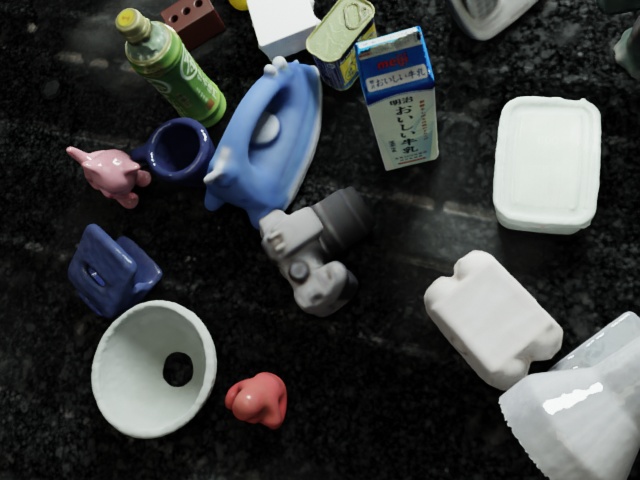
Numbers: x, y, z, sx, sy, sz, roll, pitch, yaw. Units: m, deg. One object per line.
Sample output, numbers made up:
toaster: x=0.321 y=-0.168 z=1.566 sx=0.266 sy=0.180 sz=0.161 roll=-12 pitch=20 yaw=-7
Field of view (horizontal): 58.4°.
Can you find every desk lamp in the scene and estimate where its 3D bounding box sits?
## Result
desk lamp: x=0.278 y=0.149 z=0.555 sx=0.203 sy=0.214 sz=0.117 roll=-39 pitch=70 yaw=1

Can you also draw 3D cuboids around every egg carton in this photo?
egg carton: x=0.197 y=0.092 z=0.666 sx=0.107 sy=0.069 sz=0.150 roll=-41 pitch=70 yaw=0

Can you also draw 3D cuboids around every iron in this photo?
iron: x=-0.075 y=-0.153 z=0.759 sx=0.118 sy=0.142 sz=0.258 roll=20 pitch=80 yaw=18

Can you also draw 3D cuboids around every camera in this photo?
camera: x=0.007 y=0.003 z=0.719 sx=0.137 sy=0.101 sz=0.143 roll=-33 pitch=70 yaw=3

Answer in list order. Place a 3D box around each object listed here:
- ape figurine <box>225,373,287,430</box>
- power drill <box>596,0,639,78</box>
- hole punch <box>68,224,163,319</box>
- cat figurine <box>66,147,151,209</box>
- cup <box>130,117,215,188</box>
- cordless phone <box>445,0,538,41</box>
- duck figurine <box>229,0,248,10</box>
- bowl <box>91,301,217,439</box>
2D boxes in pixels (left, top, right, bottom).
ape figurine: x=-0.079 y=0.197 z=0.690 sx=0.077 sy=0.092 sz=0.076 roll=41 pitch=87 yaw=20
power drill: x=0.423 y=-0.272 z=0.639 sx=0.229 sy=0.209 sz=0.075 roll=-6 pitch=74 yaw=12
hole punch: x=-0.289 y=0.048 z=0.781 sx=0.108 sy=0.091 sz=0.101 roll=38 pitch=86 yaw=20
cat figurine: x=-0.301 y=-0.099 z=0.811 sx=0.127 sy=0.118 sz=0.067 roll=27 pitch=83 yaw=19
cup: x=-0.193 y=-0.109 z=0.800 sx=0.117 sy=0.095 sz=0.092 roll=-5 pitch=74 yaw=12
cordless phone: x=0.227 y=-0.359 z=0.722 sx=0.147 sy=0.185 sz=0.094 roll=-42 pitch=70 yaw=0
duck figurine: x=-0.105 y=-0.410 z=0.867 sx=0.104 sy=0.086 sz=0.077 roll=-28 pitch=70 yaw=4
bowl: x=-0.200 y=0.166 z=0.736 sx=0.167 sy=0.075 sz=0.167 roll=-3 pitch=74 yaw=12
